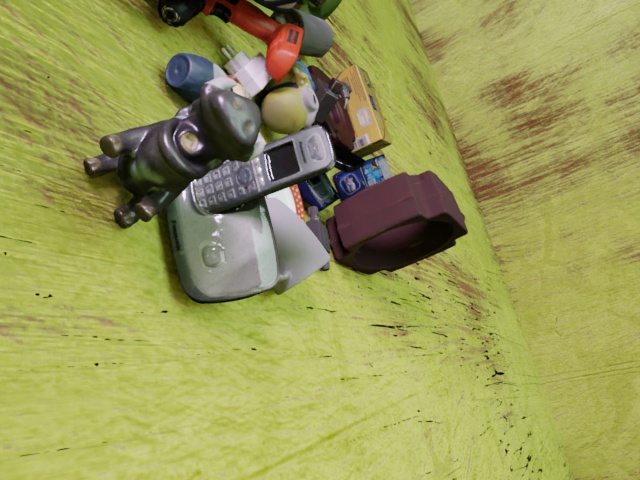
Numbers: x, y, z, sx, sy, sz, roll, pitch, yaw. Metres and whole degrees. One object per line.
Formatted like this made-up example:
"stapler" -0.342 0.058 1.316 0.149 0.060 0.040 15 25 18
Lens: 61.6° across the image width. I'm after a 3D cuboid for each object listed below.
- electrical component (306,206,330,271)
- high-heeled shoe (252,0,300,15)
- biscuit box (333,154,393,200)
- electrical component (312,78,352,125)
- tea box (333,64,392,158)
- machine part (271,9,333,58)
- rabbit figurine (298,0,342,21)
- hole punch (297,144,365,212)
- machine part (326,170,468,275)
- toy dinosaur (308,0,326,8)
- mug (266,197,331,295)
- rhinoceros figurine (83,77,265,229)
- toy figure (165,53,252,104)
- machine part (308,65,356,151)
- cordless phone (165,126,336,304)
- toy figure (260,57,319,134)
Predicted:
"electrical component" -0.002 -0.002 0.811 0.063 0.021 0.094 42 39 -71
"high-heeled shoe" -0.119 -0.318 0.671 0.086 0.249 0.145 58 -22 14
"biscuit box" 0.090 -0.125 1.073 0.059 0.063 0.202 67 24 -5
"electrical component" 0.006 -0.218 0.881 0.045 0.102 0.078 23 21 -30
"tea box" 0.072 -0.259 1.107 0.068 0.098 0.169 3 69 -64
"machine part" -0.034 -0.390 1.021 0.079 0.079 0.243 66 23 -5
"rabbit figurine" -0.030 -0.535 1.095 0.170 0.159 0.121 19 62 -41
"hole punch" -0.005 -0.112 0.856 0.116 0.092 0.142 32 24 9
"machine part" 0.128 -0.025 0.896 0.201 0.201 0.087 27 45 -56
"toy dinosaur" -0.062 -0.464 0.841 0.199 0.105 0.471 29 4 1
"mug" -0.054 0.006 0.654 0.107 0.081 0.109 56 29 1
"rhinoceros figurine" -0.119 -0.068 0.446 0.112 0.190 0.073 -35 104 -38
"toy figure" -0.129 -0.184 0.679 0.154 0.058 0.064 13 96 -63
"machine part" 0.006 -0.237 1.003 0.179 0.056 0.179 48 30 -39
"cordless phone" -0.057 -0.024 0.535 0.088 0.184 0.146 22 50 -64
"toy figure" -0.051 -0.227 0.841 0.082 0.089 0.180 54 14 -39
